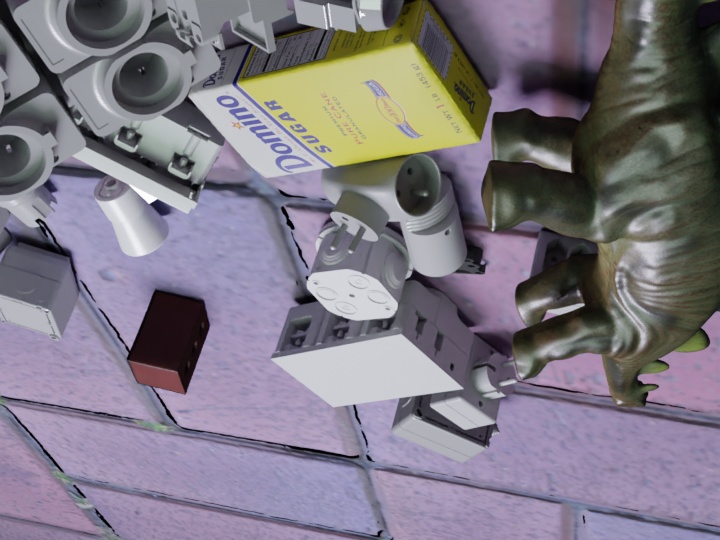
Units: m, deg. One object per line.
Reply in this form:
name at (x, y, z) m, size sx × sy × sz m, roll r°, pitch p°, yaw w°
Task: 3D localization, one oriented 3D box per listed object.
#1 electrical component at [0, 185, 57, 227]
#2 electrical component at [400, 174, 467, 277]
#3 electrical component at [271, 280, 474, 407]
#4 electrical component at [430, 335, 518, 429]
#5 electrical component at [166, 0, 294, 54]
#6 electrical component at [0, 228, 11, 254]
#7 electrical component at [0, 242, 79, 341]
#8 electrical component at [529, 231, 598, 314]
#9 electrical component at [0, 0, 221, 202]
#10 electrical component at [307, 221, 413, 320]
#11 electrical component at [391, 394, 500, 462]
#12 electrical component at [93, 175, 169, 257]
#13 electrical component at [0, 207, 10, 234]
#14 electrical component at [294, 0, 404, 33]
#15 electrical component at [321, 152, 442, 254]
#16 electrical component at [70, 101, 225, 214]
electrical component at (-0.282, -0.062, 0.902) m, size 0.040 × 0.040 × 0.046 m, roll 0°, pitch 150°, yaw 25°
electrical component at (0.051, -0.036, 0.779) m, size 0.043 × 0.043 × 0.081 m, roll 5°, pitch 146°, yaw 18°
electrical component at (0.012, 0.063, 0.933) m, size 0.150 × 0.061 × 0.089 m, roll -14°, pitch 137°, yaw 40°
electrical component at (0.109, 0.094, 0.930) m, size 0.047 × 0.065 × 0.077 m, roll 36°, pitch 144°, yaw -28°
electrical component at (-0.078, -0.161, 0.609) m, size 0.042 × 0.064 × 0.081 m, roll 36°, pitch 146°, yaw 41°
electrical component at (-0.355, -0.015, 0.994) m, size 0.045 × 0.055 × 0.045 m, roll 12°, pitch 148°, yaw 8°
electrical component at (-0.309, 0.021, 1.029) m, size 0.062 × 0.061 × 0.096 m, roll 17°, pitch 156°, yaw 0°
electrical component at (0.167, 0.018, 0.802) m, size 0.083 × 0.047 × 0.075 m, roll 12°, pitch 148°, yaw 9°
electrical component at (-0.189, -0.122, 0.641) m, size 0.186 × 0.060 × 0.105 m, roll -31°, pitch 139°, yaw -4°
electrical component at (0.000, 0.000, 0.851) m, size 0.080 × 0.051 × 0.080 m, roll 12°, pitch 148°, yaw 8°
electrical component at (0.085, 0.137, 1.012) m, size 0.096 × 0.061 × 0.061 m, roll 24°, pitch 148°, yaw -11°
electrical component at (-0.189, -0.048, 0.878) m, size 0.044 × 0.044 × 0.065 m, roll 2°, pitch 140°, yaw 23°
electrical component at (-0.349, -0.051, 0.931) m, size 0.054 × 0.059 × 0.095 m, roll 13°, pitch 148°, yaw 7°
electrical component at (-0.006, -0.163, 0.610) m, size 0.055 × 0.048 × 0.066 m, roll 16°, pitch 149°, yaw 16°
electrical component at (0.005, -0.046, 0.731) m, size 0.077 × 0.079 × 0.043 m, roll 12°, pitch 158°, yaw 48°
electrical component at (-0.159, -0.100, 0.754) m, size 0.121 × 0.078 × 0.063 m, roll 27°, pitch 118°, yaw -15°
